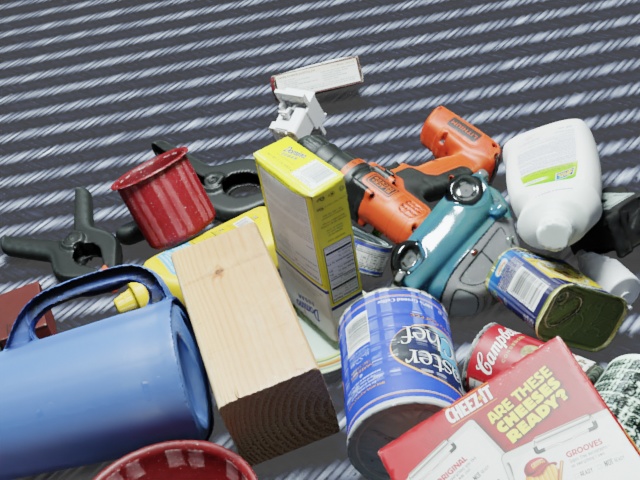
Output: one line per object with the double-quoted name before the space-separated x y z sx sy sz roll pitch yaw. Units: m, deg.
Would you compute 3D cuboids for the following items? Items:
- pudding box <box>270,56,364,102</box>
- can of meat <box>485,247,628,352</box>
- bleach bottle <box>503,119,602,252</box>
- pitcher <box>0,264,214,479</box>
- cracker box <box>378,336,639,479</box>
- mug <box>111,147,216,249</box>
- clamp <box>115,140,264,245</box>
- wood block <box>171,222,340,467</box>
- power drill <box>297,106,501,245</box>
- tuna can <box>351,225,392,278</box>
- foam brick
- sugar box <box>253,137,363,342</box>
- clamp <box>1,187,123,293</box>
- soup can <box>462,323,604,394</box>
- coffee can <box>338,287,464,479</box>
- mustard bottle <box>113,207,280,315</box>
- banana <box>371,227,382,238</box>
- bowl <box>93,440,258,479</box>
"pudding box" -0.006 -0.206 1.373 0.113 0.039 0.090 -16 10 -2
"can of meat" 0.213 0.052 0.970 0.101 0.057 0.084 14 19 -36
"bleach bottle" 0.224 -0.047 1.044 0.103 0.068 0.250 -20 16 21
"pitcher" -0.225 0.132 0.951 0.243 0.145 0.149 -14 39 2
"cracker box" 0.161 0.201 0.747 0.164 0.072 0.214 -34 49 7
"mug" -0.164 -0.047 1.159 0.093 0.081 0.117 -23 17 13
"clamp" -0.125 -0.064 1.249 0.210 0.036 0.164 -4 47 9
"wood block" -0.062 0.089 0.964 0.091 0.090 0.206 -21 41 -4
"power drill" 0.089 -0.080 1.155 0.187 0.057 0.185 -31 58 -34
"tuna can" 0.029 0.006 1.085 0.086 0.034 0.086 21 8 -3
"foam brick" -0.300 0.091 1.092 0.053 0.051 0.078 -19 38 -8
"sugar box" -0.006 0.001 0.988 0.048 0.176 0.093 -30 42 -20
"clamp" -0.270 0.002 1.204 0.172 0.039 0.120 27 65 33
"soup can" 0.182 0.120 0.912 0.102 0.068 0.068 21 48 34
"coffee can" 0.070 0.123 0.909 0.103 0.103 0.140 -9 37 4
"mustard bottle" -0.125 0.030 1.114 0.191 0.058 0.096 -25 30 -16
"banana" 0.024 -0.066 1.215 0.069 0.037 0.198 -31 41 -25
"bowl" -0.119 0.238 0.852 0.162 0.055 0.162 -8 38 6
